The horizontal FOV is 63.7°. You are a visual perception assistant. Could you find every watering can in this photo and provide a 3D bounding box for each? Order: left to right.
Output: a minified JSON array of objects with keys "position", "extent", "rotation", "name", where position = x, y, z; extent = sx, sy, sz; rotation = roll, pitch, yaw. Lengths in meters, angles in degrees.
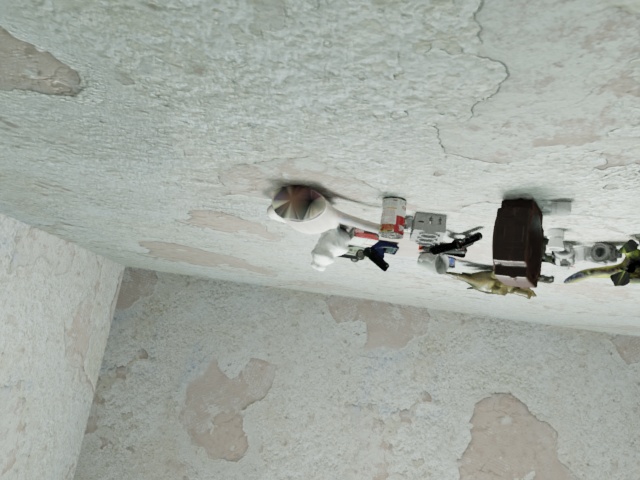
[{"position":[0.004,-0.073,1.447],"extent":[0.348,0.105,0.222],"rotation":[6,167,16],"name":"watering can"}]

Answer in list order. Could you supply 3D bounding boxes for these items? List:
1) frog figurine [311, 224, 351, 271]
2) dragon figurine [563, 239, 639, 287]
[{"position":[0.036,0.031,1.763],"extent":[0.137,0.161,0.121],"rotation":[-2,164,34],"name":"frog figurine"},{"position":[0.928,0.071,1.446],"extent":[0.242,0.124,0.405],"rotation":[7,161,-32],"name":"dragon figurine"}]
